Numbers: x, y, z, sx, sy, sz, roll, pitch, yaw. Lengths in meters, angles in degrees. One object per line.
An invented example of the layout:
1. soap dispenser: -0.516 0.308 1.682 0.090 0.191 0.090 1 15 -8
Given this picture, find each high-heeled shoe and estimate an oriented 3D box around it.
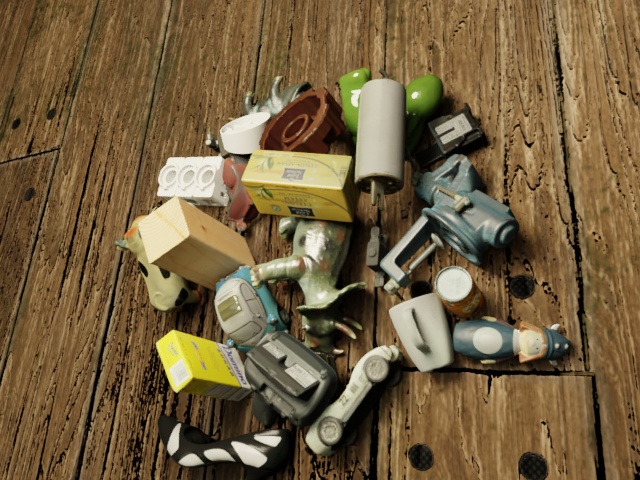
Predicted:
1. high-heeled shoe: -0.167 0.323 0.906 0.249 0.086 0.145 29 82 29

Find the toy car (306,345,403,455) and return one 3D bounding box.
1. toy car: 0.057 0.242 0.820 0.056 0.073 0.201 36 90 33

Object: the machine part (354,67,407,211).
1. machine part: 0.097 -0.161 0.843 0.079 0.079 0.243 -6 68 26

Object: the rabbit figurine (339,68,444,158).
1. rabbit figurine: 0.130 -0.231 0.940 0.170 0.121 0.159 -8 74 28

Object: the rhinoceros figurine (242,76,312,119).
1. rhinoceros figurine: -0.073 -0.267 1.089 0.190 0.073 0.112 -13 64 23

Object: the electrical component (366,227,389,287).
1. electrical component: 0.096 0.030 0.890 0.021 0.063 0.094 -2 71 27

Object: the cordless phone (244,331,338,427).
1. cordless phone: -0.059 0.250 0.846 0.147 0.089 0.184 32 127 28

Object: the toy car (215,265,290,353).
1. toy car: -0.131 0.123 0.936 0.109 0.103 0.161 -30 76 12

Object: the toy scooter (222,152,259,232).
1. toy scooter: -0.150 -0.096 1.053 0.184 0.075 0.135 49 125 54

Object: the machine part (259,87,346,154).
1. machine part: -0.034 -0.188 0.954 0.179 0.056 0.179 -30 38 26

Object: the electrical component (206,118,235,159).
1. electrical component: -0.198 -0.214 1.150 0.102 0.045 0.078 -19 61 20

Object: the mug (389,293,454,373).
1. mug: 0.156 0.140 0.796 0.081 0.109 0.107 -24 74 13

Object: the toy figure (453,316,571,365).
1. toy figure: 0.270 0.146 0.761 0.155 0.058 0.064 -1 109 26

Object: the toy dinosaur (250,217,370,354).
1. toy dinosaur: 0.000 -0.005 0.930 0.192 0.131 0.405 1 66 15

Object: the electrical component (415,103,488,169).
1. electrical component: 0.216 -0.170 0.917 0.119 0.047 0.075 -24 61 16

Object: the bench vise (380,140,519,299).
1. bench vise: 0.175 -0.019 0.838 0.240 0.128 0.224 -46 53 0

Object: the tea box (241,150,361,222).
1. tea box: -0.028 -0.087 0.866 0.170 0.098 0.068 5 60 19

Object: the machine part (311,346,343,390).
1. machine part: -0.026 0.203 0.882 0.139 0.084 0.039 8 35 35

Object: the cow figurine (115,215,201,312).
1. cow figurine: -0.314 0.045 1.031 0.085 0.127 0.195 -23 83 13
